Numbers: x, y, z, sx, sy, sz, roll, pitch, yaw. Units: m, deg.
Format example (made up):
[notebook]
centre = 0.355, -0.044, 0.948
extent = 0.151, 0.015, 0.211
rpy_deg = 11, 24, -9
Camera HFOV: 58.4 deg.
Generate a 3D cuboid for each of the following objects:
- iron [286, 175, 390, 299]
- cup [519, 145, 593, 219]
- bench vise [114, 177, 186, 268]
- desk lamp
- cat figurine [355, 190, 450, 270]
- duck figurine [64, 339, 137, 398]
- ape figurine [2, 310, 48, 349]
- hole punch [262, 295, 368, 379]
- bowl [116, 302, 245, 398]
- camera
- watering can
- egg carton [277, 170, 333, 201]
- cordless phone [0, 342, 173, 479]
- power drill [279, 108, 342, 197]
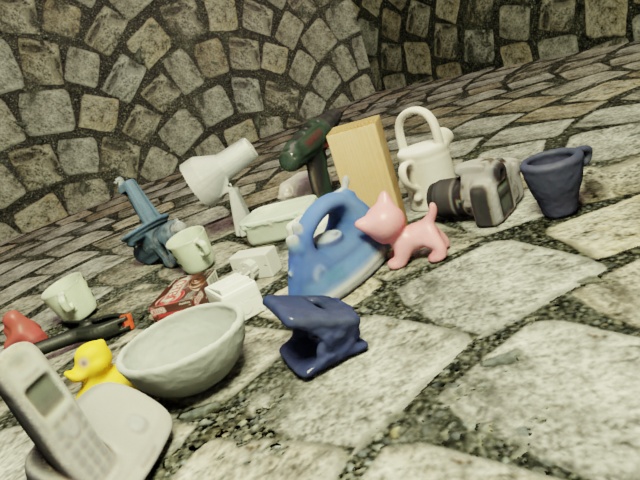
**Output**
[iron]
centre = 0.008, 0.003, 0.885
extent = 0.118, 0.141, 0.259
rpy_deg = -6, 21, 35
[cup]
centre = 0.369, -0.088, 0.873
extent = 0.118, 0.095, 0.091
rpy_deg = -22, 18, -12
[bench vise]
centre = -0.376, -0.050, 1.303
extent = 0.206, 0.220, 0.122
rpy_deg = -10, 20, 25
[desk lamp]
centre = -0.198, -0.119, 1.344
extent = 0.203, 0.214, 0.118
rpy_deg = -19, 18, 0
[cat figurine]
centre = 0.124, -0.021, 0.880
extent = 0.127, 0.118, 0.067
rpy_deg = -13, 18, 17
[duck figurine]
centre = -0.287, 0.173, 0.763
extent = 0.105, 0.086, 0.077
rpy_deg = -30, 21, -33
[ape figurine]
centre = -0.530, 0.166, 1.019
extent = 0.076, 0.092, 0.078
rpy_deg = -6, 21, 34
[hole punch]
centre = -0.008, 0.098, 0.699
extent = 0.101, 0.091, 0.108
rpy_deg = -24, 18, -17
[bowl]
centre = -0.164, 0.149, 0.728
extent = 0.167, 0.075, 0.167
rpy_deg = -17, 18, 6
[camera]
centre = 0.260, -0.091, 0.983
extent = 0.136, 0.101, 0.143
rpy_deg = -3, 23, 40
[watering can]
centre = 0.202, -0.164, 1.108
extent = 0.100, 0.194, 0.173
rpy_deg = -10, 19, 24
[egg carton]
centre = -0.035, -0.133, 1.462
extent = 0.107, 0.069, 0.150
rpy_deg = -7, 21, 32
[cordless phone]
centre = -0.234, 0.165, 0.566
extent = 0.094, 0.185, 0.147
rpy_deg = -14, 18, 13
[power drill]
centre = 0.004, -0.179, 1.329
extent = 0.075, 0.209, 0.230
rpy_deg = -4, 23, 39
